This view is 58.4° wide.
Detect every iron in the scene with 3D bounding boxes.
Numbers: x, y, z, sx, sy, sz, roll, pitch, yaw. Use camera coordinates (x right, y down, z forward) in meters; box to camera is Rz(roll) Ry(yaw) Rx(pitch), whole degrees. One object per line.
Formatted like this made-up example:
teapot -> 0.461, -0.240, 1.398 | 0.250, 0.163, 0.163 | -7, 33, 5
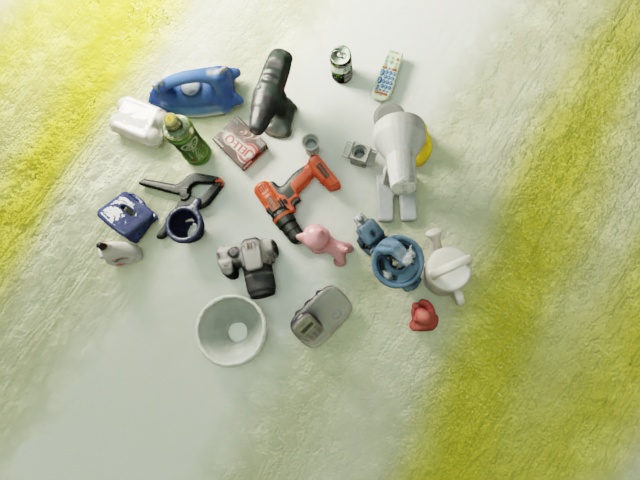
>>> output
iron -> -0.328, -0.381, 1.428 | 0.258, 0.141, 0.118 | -9, 78, 2

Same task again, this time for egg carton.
egg carton -> -0.456, -0.302, 1.458 | 0.150, 0.069, 0.107 | 21, 81, 8

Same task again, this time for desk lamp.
desk lamp -> 0.184, -0.162, 1.312 | 0.118, 0.213, 0.203 | -3, 79, 4

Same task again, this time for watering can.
watering can -> 0.280, 0.060, 1.272 | 0.101, 0.194, 0.172 | -42, 79, -4

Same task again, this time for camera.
camera -> -0.164, 0.071, 1.349 | 0.143, 0.101, 0.137 | -13, 78, 2

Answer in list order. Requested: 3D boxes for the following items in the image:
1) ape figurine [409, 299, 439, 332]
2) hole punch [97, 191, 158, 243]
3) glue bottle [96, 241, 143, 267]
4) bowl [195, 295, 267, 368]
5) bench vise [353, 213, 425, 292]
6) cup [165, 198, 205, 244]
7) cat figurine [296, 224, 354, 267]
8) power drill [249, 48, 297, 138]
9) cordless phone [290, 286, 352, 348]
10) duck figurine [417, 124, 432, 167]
ape figurine -> 0.235, 0.175, 1.304 | 0.076, 0.092, 0.078 | 42, 85, 11
hole punch -> -0.471, -0.062, 1.402 | 0.108, 0.091, 0.101 | 36, 84, 10
glue bottle -> -0.482, 0.027, 1.343 | 0.078, 0.173, 0.037 | -22, 78, 0
bowl -> -0.201, 0.213, 1.337 | 0.167, 0.075, 0.167 | -1, 79, 4
bench vise -> 0.143, 0.027, 1.275 | 0.207, 0.220, 0.121 | 31, 83, 10
cup -> -0.310, -0.041, 1.384 | 0.091, 0.095, 0.118 | 25, 82, 9
cat figurine -> 0.012, 0.005, 1.341 | 0.127, 0.118, 0.067 | 25, 82, 9
power drill -> -0.110, -0.325, 1.367 | 0.075, 0.208, 0.230 | 11, 80, 7
cordless phone -> -0.002, 0.166, 1.276 | 0.094, 0.185, 0.147 | 41, 84, 11
duck figurine -> 0.236, -0.235, 1.388 | 0.077, 0.086, 0.105 | 15, 80, 7
